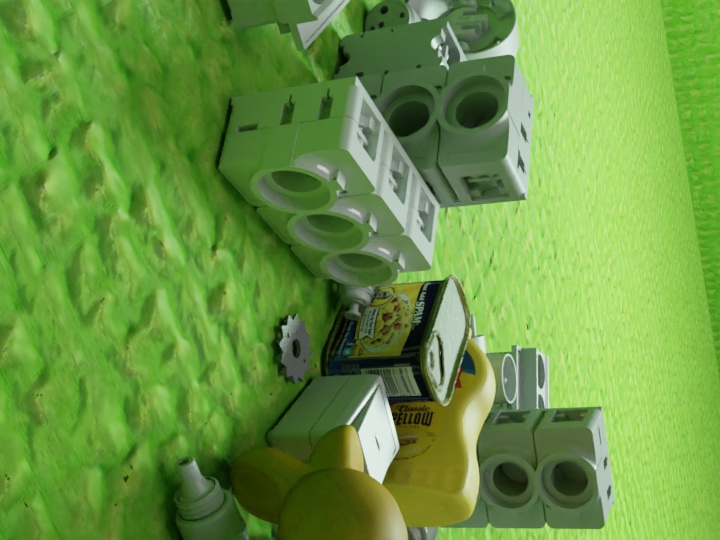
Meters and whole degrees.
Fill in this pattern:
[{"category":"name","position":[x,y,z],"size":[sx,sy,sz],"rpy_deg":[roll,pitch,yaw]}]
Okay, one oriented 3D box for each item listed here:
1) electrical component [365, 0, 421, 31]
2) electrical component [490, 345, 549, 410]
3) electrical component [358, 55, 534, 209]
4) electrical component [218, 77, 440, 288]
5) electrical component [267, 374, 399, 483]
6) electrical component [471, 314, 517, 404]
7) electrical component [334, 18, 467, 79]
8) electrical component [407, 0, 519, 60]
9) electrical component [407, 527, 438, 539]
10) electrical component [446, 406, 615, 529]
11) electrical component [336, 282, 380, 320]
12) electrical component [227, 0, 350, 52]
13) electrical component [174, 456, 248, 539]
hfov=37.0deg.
[{"category":"electrical component","position":[0.034,-0.198,0.906],"size":[0.055,0.045,0.045],"rpy_deg":[24,64,-62]},{"category":"electrical component","position":[0.154,0.143,1.081],"size":[0.079,0.063,0.121],"rpy_deg":[32,56,-61]},{"category":"electrical component","position":[0.043,-0.096,0.776],"size":[0.061,0.150,0.089],"rpy_deg":[51,41,-53]},{"category":"electrical component","position":[-0.016,-0.051,0.711],"size":[0.150,0.089,0.061],"rpy_deg":[50,41,-52]},{"category":"electrical component","position":[-0.010,0.113,0.728],"size":[0.096,0.061,0.061],"rpy_deg":[-48,129,-58]},{"category":"electrical component","position":[0.093,0.079,0.943],"size":[0.044,0.077,0.079],"rpy_deg":[-7,92,-65]},{"category":"electrical component","position":[0.034,-0.153,0.841],"size":[0.055,0.089,0.050],"rpy_deg":[51,41,-51]},{"category":"electrical component","position":[0.096,-0.220,0.988],"size":[0.064,0.099,0.099],"rpy_deg":[63,32,-52]},{"category":"electrical component","position":[0.032,0.203,0.826],"size":[0.062,0.043,0.043],"rpy_deg":[-29,112,-62]},{"category":"electrical component","position":[0.135,0.172,0.929],"size":[0.062,0.150,0.089],"rpy_deg":[-32,114,-64]},{"category":"electrical component","position":[0.000,0.000,0.797],"size":[0.040,0.040,0.078],"rpy_deg":[51,41,-51]},{"category":"electrical component","position":[-0.042,-0.204,0.717],"size":[0.121,0.063,0.078],"rpy_deg":[-60,139,-51]},{"category":"electrical component","position":[-0.086,0.130,0.590],"size":[0.035,0.035,0.061],"rpy_deg":[-53,130,-56]}]
